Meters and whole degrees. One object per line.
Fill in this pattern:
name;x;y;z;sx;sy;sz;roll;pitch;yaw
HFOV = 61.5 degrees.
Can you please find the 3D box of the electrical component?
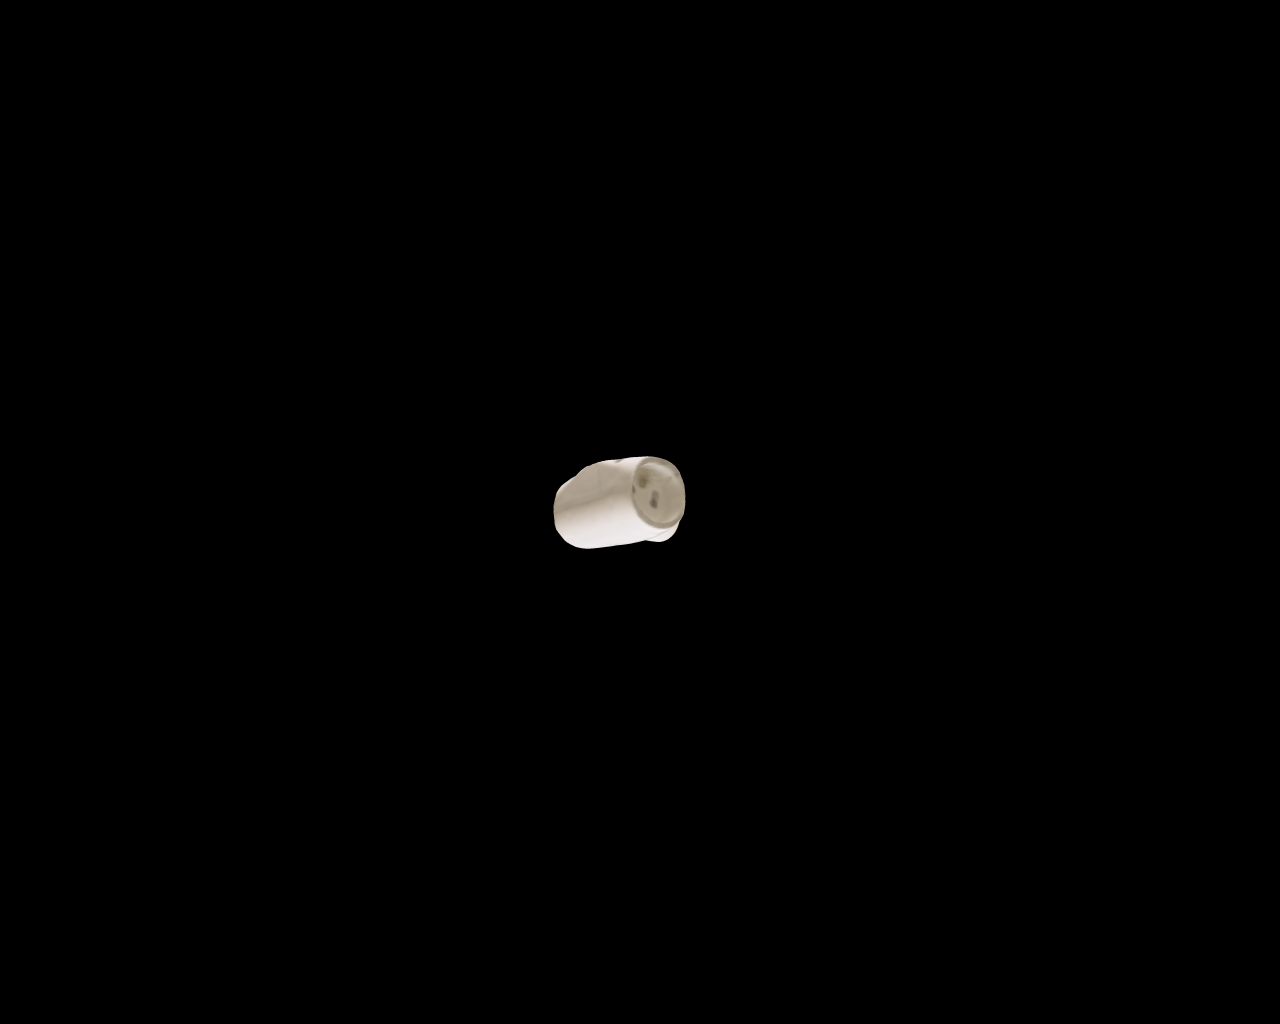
electrical component;0.001;-0.003;0.650;0.079;0.044;0.077;11;-17;-38
